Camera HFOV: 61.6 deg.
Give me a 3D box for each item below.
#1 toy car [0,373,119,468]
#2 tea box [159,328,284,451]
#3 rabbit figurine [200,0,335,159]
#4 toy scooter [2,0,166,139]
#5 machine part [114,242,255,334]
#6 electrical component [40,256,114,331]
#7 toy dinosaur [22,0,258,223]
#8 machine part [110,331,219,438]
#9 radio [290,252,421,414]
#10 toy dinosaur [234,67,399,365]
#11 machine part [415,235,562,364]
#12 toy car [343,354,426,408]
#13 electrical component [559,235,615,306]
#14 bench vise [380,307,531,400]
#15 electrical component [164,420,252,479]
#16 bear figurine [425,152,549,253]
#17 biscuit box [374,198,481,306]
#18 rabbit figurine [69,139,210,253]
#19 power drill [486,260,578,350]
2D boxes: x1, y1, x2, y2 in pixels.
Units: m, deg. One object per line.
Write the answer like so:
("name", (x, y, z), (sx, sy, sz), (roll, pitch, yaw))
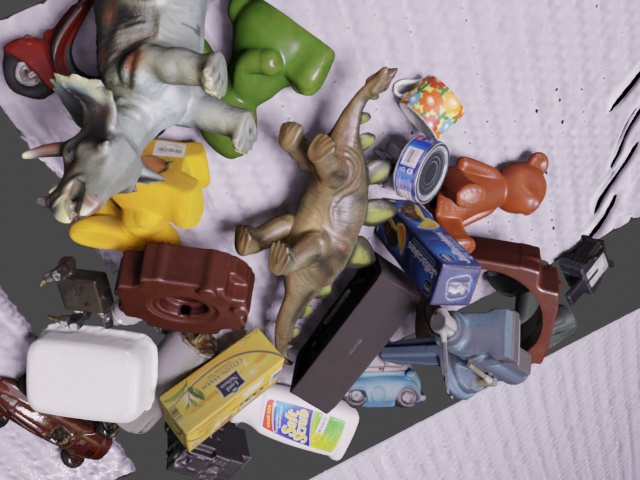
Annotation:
("toy car", (-0.393, 0.269, 0.787), (0.089, 0.053, 0.202), (-37, 124, 7))
("tea box", (-0.139, 0.214, 0.776), (0.169, 0.068, 0.098), (-32, 156, -30))
("rabbit figurine", (-0.086, -0.176, 0.605), (0.159, 0.121, 0.170), (30, 102, -22))
("toy scooter", (-0.232, -0.196, 0.576), (0.184, 0.075, 0.135), (18, 109, -21))
("machine part", (-0.168, 0.067, 0.672), (0.179, 0.056, 0.179), (3, 150, 2))
("electrical component", (-0.316, 0.073, 0.699), (0.078, 0.045, 0.102), (11, 121, 12))
("toy dinosaur", (-0.151, -0.205, 0.497), (0.192, 0.131, 0.404), (6, 85, 15))
("machine part", (-0.229, 0.199, 0.788), (0.079, 0.079, 0.243), (35, 103, -30))
("radio", (0.049, 0.133, 0.806), (0.073, 0.131, 0.229), (35, 105, -8))
("toy dinosaur", (-0.001, -0.002, 0.709), (0.198, 0.105, 0.471), (1, 125, -44))
("machine part", (0.257, 0.099, 0.839), (0.201, 0.087, 0.201), (9, 122, 17))
("toy car", (0.093, 0.220, 0.897), (0.162, 0.109, 0.103), (6, 86, -17))
("electrical component", (0.456, 0.059, 0.939), (0.119, 0.048, 0.074), (-48, 123, -9))
("bench vise", (0.174, 0.156, 0.754), (0.223, 0.241, 0.129), (18, 67, -44))
("electrical component", (-0.174, 0.315, 0.846), (0.134, 0.115, 0.058), (30, 109, -32))
("bear figurine", (0.259, -0.057, 0.784), (0.196, 0.132, 0.120), (-2, 123, -11))
("biscuit box", (0.140, 0.011, 0.733), (0.059, 0.203, 0.062), (3, 117, -20))
("rabbit figurine", (-0.215, -0.026, 0.653), (0.162, 0.122, 0.173), (-3, 137, -14))
("power drill", (0.344, 0.144, 0.948), (0.232, 0.086, 0.207), (-21, 118, -6))
